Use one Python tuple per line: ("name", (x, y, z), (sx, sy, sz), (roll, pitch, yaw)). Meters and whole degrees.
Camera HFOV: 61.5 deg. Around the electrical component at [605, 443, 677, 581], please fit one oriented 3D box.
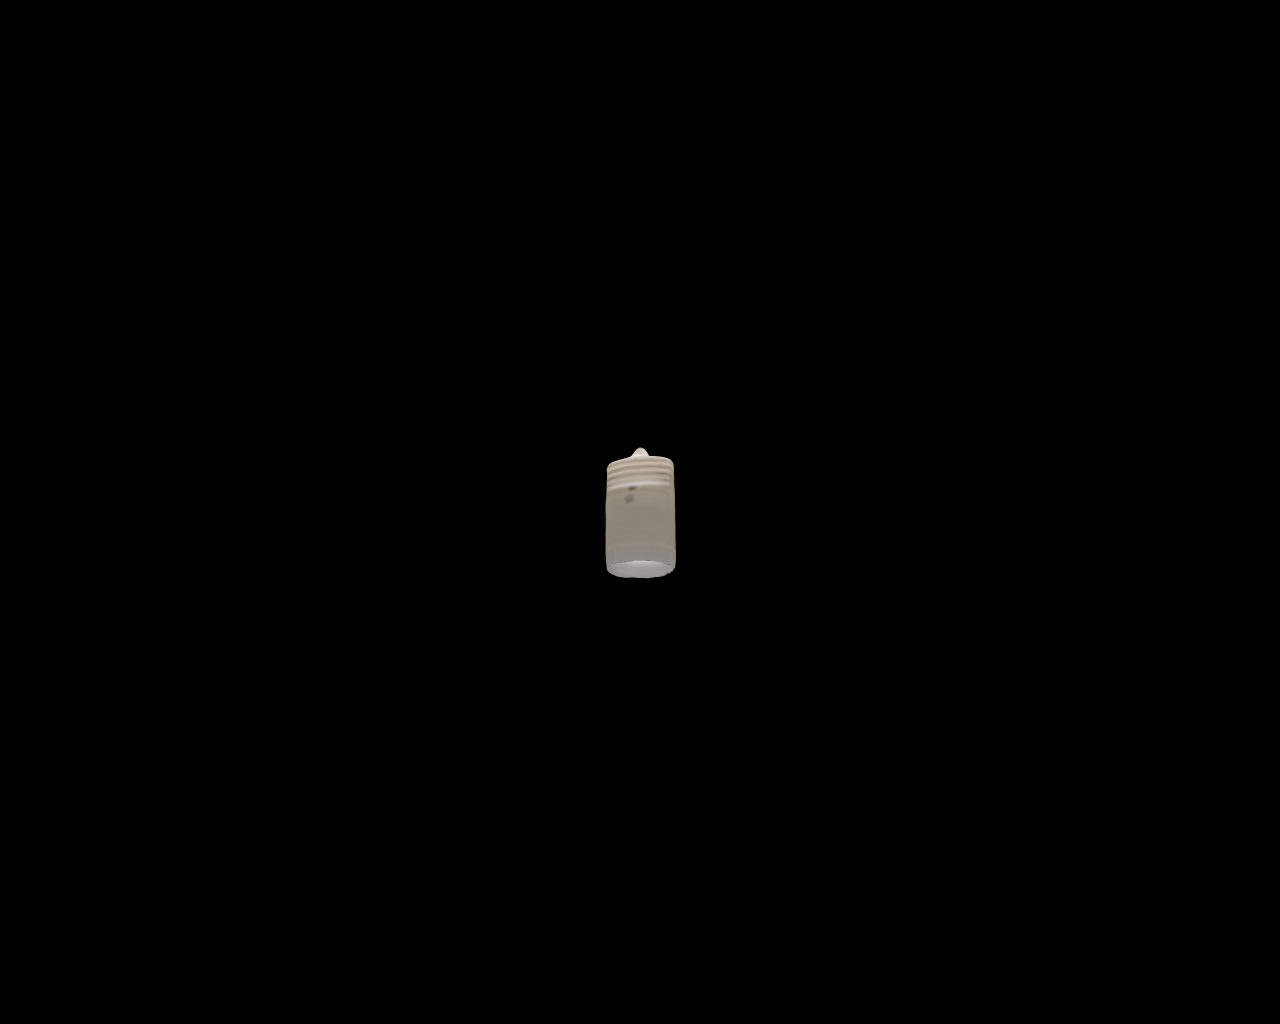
("electrical component", (0.001, -0.003, 0.650), (0.043, 0.081, 0.043), (0, -18, 0))
